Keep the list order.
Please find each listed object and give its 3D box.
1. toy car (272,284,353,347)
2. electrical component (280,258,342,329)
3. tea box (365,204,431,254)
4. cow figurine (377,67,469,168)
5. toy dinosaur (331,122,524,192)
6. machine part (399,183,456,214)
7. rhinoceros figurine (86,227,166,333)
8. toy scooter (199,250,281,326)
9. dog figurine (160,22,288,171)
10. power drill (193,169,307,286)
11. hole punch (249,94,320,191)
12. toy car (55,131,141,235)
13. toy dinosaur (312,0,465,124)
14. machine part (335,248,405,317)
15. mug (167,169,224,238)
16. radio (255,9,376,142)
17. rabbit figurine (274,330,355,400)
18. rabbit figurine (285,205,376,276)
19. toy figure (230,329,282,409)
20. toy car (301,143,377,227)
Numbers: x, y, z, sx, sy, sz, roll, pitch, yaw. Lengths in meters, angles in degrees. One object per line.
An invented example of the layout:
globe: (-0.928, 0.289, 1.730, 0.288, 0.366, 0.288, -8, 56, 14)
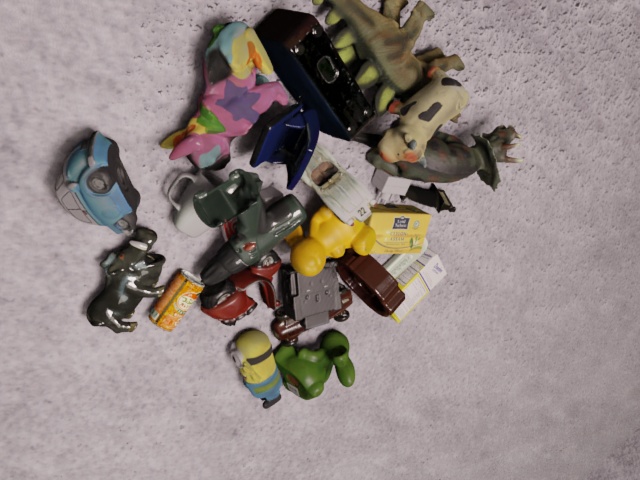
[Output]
toy car: (-0.010, 0.166, 1.182, 0.202, 0.053, 0.089, -20, 118, -22)
electrical component: (-0.017, 0.111, 1.107, 0.115, 0.058, 0.134, -12, 104, -25)
tea box: (0.153, -0.025, 1.182, 0.169, 0.068, 0.098, -1, 113, -31)
cow figurine: (0.186, -0.213, 0.977, 0.195, 0.127, 0.085, -41, 135, 1)
toy dinosaur: (0.235, -0.167, 1.088, 0.405, 0.192, 0.131, -8, 114, -31)
machine part: (0.236, -0.099, 1.202, 0.139, 0.084, 0.039, 10, 134, -26)
rhinoceros figurine: (-0.329, 0.067, 0.924, 0.112, 0.073, 0.190, 29, 97, -28)
toy scooter: (-0.141, 0.108, 1.058, 0.184, 0.075, 0.135, -37, 128, -18)
dog figurine: (-0.171, -0.218, 0.861, 0.219, 0.109, 0.191, -37, 128, -9)
power drill: (-0.137, -0.017, 0.913, 0.232, 0.086, 0.207, -33, 149, -3)
hole punch: (-0.046, -0.163, 0.924, 0.116, 0.092, 0.142, -53, 175, -42)
toy car: (-0.347, -0.079, 0.827, 0.103, 0.109, 0.161, -13, 133, -1)
toy dinosaur: (0.119, -0.347, 0.985, 0.470, 0.105, 0.198, 36, 94, -34)
machine part: (0.103, 0.086, 1.136, 0.056, 0.180, 0.179, -45, 128, -12)
mug: (-0.213, -0.062, 0.925, 0.109, 0.081, 0.107, 28, 104, -44)
radio: (-0.007, -0.276, 0.917, 0.073, 0.131, 0.229, -48, 128, -6)
rabbit figurine: (0.005, 0.261, 1.191, 0.170, 0.159, 0.121, -39, 119, -30)
rabbit figurine: (-0.002, -0.003, 1.038, 0.173, 0.163, 0.121, -50, 134, -30)
toy figure: (-0.129, 0.269, 1.139, 0.089, 0.082, 0.180, -40, 123, -30)
toy car: (0.020, -0.106, 0.981, 0.073, 0.202, 0.056, -41, 153, -3)
